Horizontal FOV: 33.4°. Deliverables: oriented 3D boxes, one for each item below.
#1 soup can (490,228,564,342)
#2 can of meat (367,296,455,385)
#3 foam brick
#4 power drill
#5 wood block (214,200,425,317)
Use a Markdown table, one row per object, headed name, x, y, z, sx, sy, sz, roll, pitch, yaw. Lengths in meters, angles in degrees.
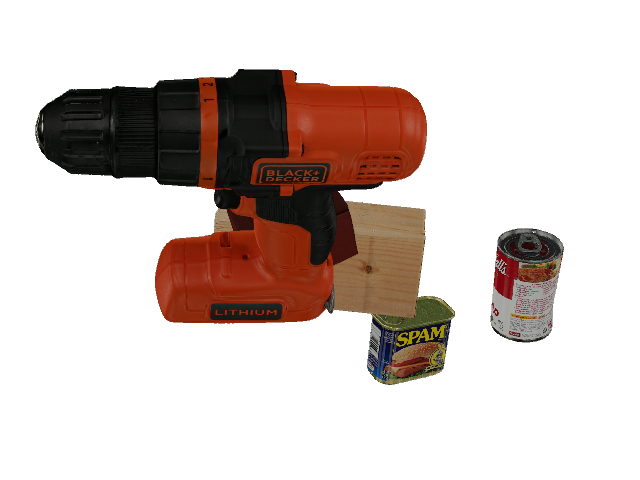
| name | x | y | z | sx | sy | sz | roll | pitch | yaw |
| --- | --- | --- | --- | --- | --- | --- | --- | --- | --- |
| soup can | 0.216 | 0.047 | 1.124 | 0.068 | 0.102 | 0.068 | 0 | 30 | 0 |
| can of meat | 0.108 | 0.122 | 1.304 | 0.101 | 0.084 | 0.057 | -8 | 29 | -26 |
| foam brick | -0.020 | -0.008 | 0.764 | 0.078 | 0.051 | 0.053 | -23 | 47 | -10 |
| power drill | -0.050 | -0.017 | 0.565 | 0.184 | 0.057 | 0.188 | 1 | -28 | -8 |
| wood block | -0.001 | 0.012 | 1.088 | 0.206 | 0.091 | 0.090 | 6 | 22 | 3 |
